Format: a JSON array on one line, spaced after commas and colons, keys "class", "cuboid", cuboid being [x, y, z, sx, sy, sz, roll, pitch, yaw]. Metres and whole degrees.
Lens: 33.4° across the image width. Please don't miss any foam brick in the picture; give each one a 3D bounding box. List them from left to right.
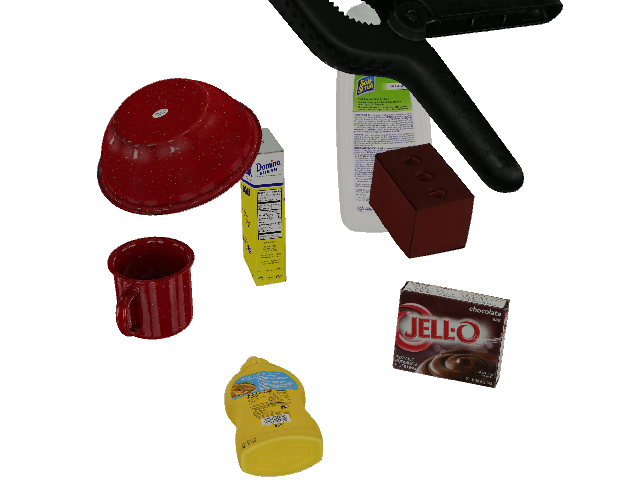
[{"class": "foam brick", "cuboid": [0.079, -0.032, 0.852, 0.052, 0.051, 0.078, -12, 43, -21]}]

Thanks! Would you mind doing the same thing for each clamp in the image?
[{"class": "clamp", "cuboid": [0.055, -0.124, 0.679, 0.209, 0.164, 0.036, 17, -31, -12]}]

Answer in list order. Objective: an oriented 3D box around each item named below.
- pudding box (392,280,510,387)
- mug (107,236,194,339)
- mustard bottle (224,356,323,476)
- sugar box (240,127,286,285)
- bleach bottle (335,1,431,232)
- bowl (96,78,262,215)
[{"class": "pudding box", "cuboid": [0.136, 0.097, 1.114, 0.113, 0.090, 0.039, 9, 20, 13]}, {"class": "mug", "cuboid": [-0.185, 0.060, 1.153, 0.093, 0.081, 0.117, 10, 32, 16]}, {"class": "mustard bottle", "cuboid": [-0.063, 0.196, 1.258, 0.096, 0.058, 0.192, -9, 29, -10]}, {"class": "sugar box", "cuboid": [-0.073, -0.042, 1.328, 0.048, 0.176, 0.093, -9, 25, -13]}, {"class": "bleach bottle", "cuboid": [0.066, -0.130, 1.037, 0.102, 0.251, 0.068, -3, 31, -4]}, {"class": "bowl", "cuboid": [-0.138, -0.099, 0.980, 0.162, 0.162, 0.055, 0, -41, 18]}]
